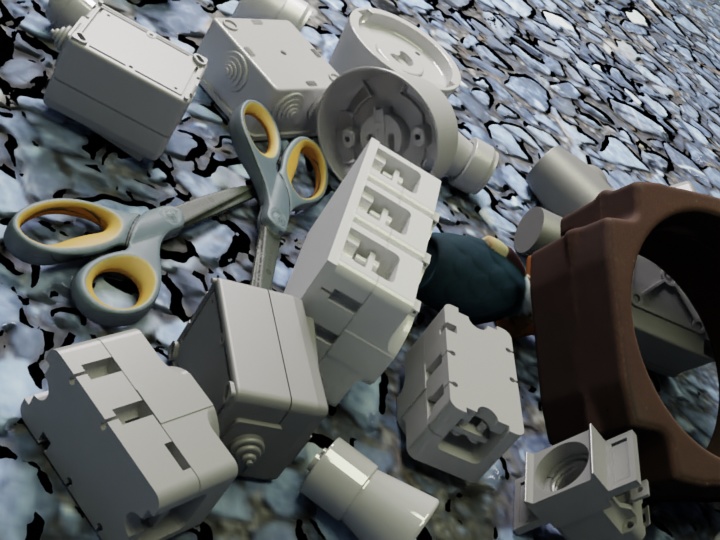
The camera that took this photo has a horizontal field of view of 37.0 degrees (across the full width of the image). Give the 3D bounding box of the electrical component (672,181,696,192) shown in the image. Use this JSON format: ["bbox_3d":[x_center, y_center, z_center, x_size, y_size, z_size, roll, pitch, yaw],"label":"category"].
[{"bbox_3d":[0.270,-0.021,0.931,0.061,0.062,0.096,-89,158,-52],"label":"electrical component"}]

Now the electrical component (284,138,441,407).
[{"bbox_3d":[0.000,0.000,0.653,0.062,0.089,0.150,30,33,-9],"label":"electrical component"}]

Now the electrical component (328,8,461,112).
[{"bbox_3d":[0.024,-0.164,0.910,0.108,0.060,0.108,24,34,-18],"label":"electrical component"}]

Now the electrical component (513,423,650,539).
[{"bbox_3d":[0.132,0.132,0.628,0.063,0.081,0.042,50,28,-20],"label":"electrical component"}]

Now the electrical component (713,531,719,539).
[{"bbox_3d":[0.259,0.187,0.696,0.055,0.048,0.066,16,37,-40],"label":"electrical component"}]

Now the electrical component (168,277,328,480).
[{"bbox_3d":[-0.055,0.062,0.550,0.061,0.061,0.096,15,38,-29],"label":"electrical component"}]

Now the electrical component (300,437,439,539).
[{"bbox_3d":[0.002,0.117,0.553,0.065,0.044,0.044,36,32,9],"label":"electrical component"}]

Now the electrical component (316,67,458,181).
[{"bbox_3d":[0.021,-0.100,0.792,0.099,0.099,0.064,45,28,14],"label":"electrical component"}]

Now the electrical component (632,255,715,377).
[{"bbox_3d":[0.221,0.013,0.834,0.109,0.056,0.108,22,62,-21],"label":"electrical component"}]

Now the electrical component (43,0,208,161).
[{"bbox_3d":[-0.157,-0.121,0.689,0.096,0.061,0.061,28,34,-13],"label":"electrical component"}]

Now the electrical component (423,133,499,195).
[{"bbox_3d":[0.080,-0.092,0.885,0.055,0.045,0.045,27,34,-14],"label":"electrical component"}]

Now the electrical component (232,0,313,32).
[{"bbox_3d":[-0.073,-0.215,0.900,0.055,0.045,0.045,30,33,-10],"label":"electrical component"}]

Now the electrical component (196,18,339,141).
[{"bbox_3d":[-0.068,-0.146,0.814,0.100,0.048,0.099,-13,56,-50],"label":"electrical component"}]

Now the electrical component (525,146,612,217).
[{"bbox_3d":[0.199,-0.073,0.970,0.077,0.044,0.079,45,34,14],"label":"electrical component"}]

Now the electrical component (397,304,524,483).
[{"bbox_3d":[0.058,0.075,0.642,0.050,0.055,0.089,25,34,-17],"label":"electrical component"}]

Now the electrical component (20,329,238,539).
[{"bbox_3d":[-0.104,0.077,0.496,0.056,0.050,0.089,-14,57,-50],"label":"electrical component"}]

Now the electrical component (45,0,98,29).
[{"bbox_3d":[-0.186,-0.169,0.748,0.061,0.035,0.035,40,33,2],"label":"electrical component"}]
